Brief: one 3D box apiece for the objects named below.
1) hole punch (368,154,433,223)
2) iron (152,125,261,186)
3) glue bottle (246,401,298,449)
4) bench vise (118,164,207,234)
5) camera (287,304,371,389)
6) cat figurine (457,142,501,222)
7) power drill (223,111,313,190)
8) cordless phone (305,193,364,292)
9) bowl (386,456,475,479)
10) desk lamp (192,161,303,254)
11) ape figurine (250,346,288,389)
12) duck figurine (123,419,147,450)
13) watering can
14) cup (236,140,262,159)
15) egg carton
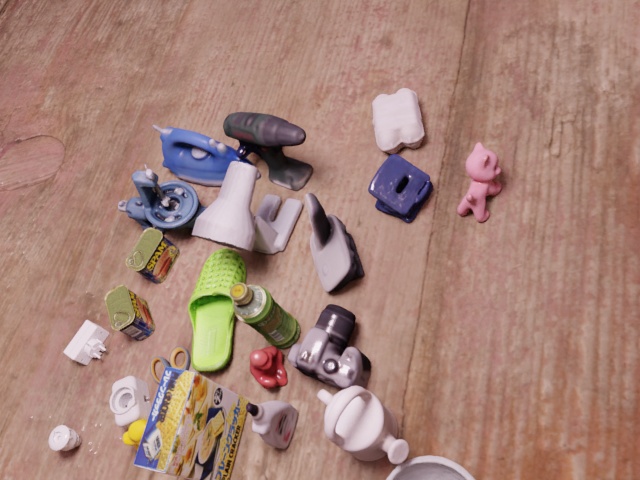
[{"bbox_3d":[0.165,-0.107,1.162,0.100,0.091,0.109,26,74,30],"label":"hole punch"},{"bbox_3d":[-0.271,-0.210,1.345,0.257,0.142,0.119,14,68,26],"label":"iron"},{"bbox_3d":[-0.088,0.306,0.980,0.037,0.173,0.078,4,64,22],"label":"glue bottle"},{"bbox_3d":[-0.369,-0.078,1.262,0.207,0.220,0.121,-16,59,11],"label":"bench vise"},{"bbox_3d":[0.025,0.191,1.045,0.142,0.101,0.137,16,69,26],"label":"camera"},{"bbox_3d":[0.306,-0.118,1.100,0.067,0.118,0.128,17,70,27],"label":"cat figurine"},{"bbox_3d":[-0.094,-0.198,1.235,0.228,0.209,0.076,22,72,28],"label":"power drill"},{"bbox_3d":[0.010,0.004,1.101,0.094,0.185,0.147,-25,57,6],"label":"cordless phone"},{"bbox_3d":[0.177,0.424,0.879,0.167,0.075,0.167,-9,60,16],"label":"bowl"},{"bbox_3d":[-0.149,-0.050,1.171,0.117,0.214,0.203,12,68,25],"label":"desk lamp"},{"bbox_3d":[-0.103,0.233,1.073,0.076,0.092,0.078,15,69,26],"label":"ape figurine"},{"bbox_3d":[-0.321,0.365,1.084,0.104,0.086,0.077,-23,57,7],"label":"duck figurine"},{"bbox_3d":[0.065,0.292,0.919,0.172,0.194,0.101,6,65,23],"label":"watering can"},{"bbox_3d":[-0.140,-0.220,1.331,0.091,0.095,0.118,27,75,30],"label":"cup"},{"bbox_3d":[0.169,-0.263,1.257,0.107,0.070,0.150,-13,59,13],"label":"egg carton"}]
